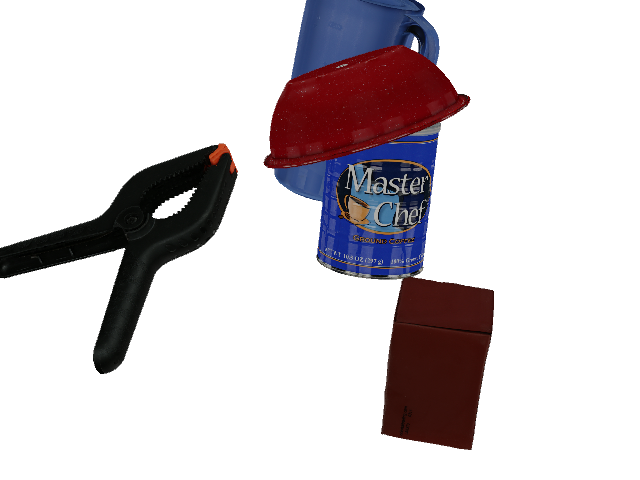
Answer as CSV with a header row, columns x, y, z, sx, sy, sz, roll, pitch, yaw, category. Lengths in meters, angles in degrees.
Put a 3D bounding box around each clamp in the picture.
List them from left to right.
x,y,z,sx,sy,sz,roll,pitch,yaw,category
-0.154,-0.006,0.848,0.165,0.209,0.036,26,-28,31,clamp

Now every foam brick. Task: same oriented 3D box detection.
x,y,z,sx,sy,sz,roll,pitch,yaw,category
0.065,0.067,0.591,0.053,0.078,0.051,9,29,7,foam brick

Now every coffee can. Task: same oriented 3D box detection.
x,y,z,sx,sy,sz,roll,pitch,yaw,category
0.053,-0.046,0.993,0.103,0.140,0.103,5,16,-2,coffee can

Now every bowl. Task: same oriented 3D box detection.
x,y,z,sx,sy,sz,roll,pitch,yaw,category
0.026,-0.106,0.796,0.162,0.055,0.162,-18,13,4,bowl

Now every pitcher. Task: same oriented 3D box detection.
x,y,z,sx,sy,sz,roll,pitch,yaw,category
0.032,-0.166,1.211,0.145,0.243,0.149,10,22,-11,pitcher
